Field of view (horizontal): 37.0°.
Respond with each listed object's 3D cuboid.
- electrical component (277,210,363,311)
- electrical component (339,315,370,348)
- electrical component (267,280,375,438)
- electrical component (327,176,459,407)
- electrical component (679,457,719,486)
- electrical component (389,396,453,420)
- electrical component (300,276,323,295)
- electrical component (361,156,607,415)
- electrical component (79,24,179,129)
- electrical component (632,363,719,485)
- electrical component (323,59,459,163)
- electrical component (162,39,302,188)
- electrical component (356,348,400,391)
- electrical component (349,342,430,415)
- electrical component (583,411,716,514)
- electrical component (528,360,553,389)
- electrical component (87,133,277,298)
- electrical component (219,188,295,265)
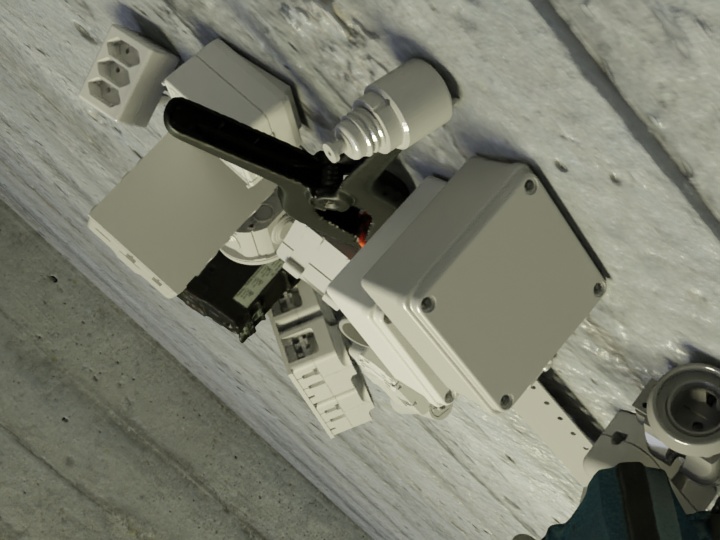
[{"bbox_3d":[0.000,0.000,0.848,0.121,0.063,0.078,39,124,6],"label":"electrical component"},{"bbox_3d":[0.015,0.028,0.912,0.044,0.065,0.044,20,152,11],"label":"electrical component"},{"bbox_3d":[-0.040,0.092,1.147,0.186,0.060,0.105,67,-178,-60],"label":"electrical component"},{"bbox_3d":[0.051,0.014,0.704,0.056,0.108,0.108,28,161,47],"label":"electrical component"},{"bbox_3d":[0.238,0.124,0.705,0.035,0.035,0.061,41,163,-4],"label":"electrical component"},{"bbox_3d":[0.068,0.138,1.147,0.044,0.044,0.065,49,158,-29],"label":"electrical component"},{"bbox_3d":[-0.015,0.009,0.969,0.077,0.044,0.079,22,156,49],"label":"electrical component"},{"bbox_3d":[0.075,0.008,0.629,0.108,0.108,0.056,50,165,-32],"label":"electrical component"},{"bbox_3d":[-0.176,-0.154,0.876,0.047,0.065,0.077,34,-167,22],"label":"electrical component"},{"bbox_3d":[0.204,0.090,0.650,0.078,0.058,0.057,32,166,29],"label":"electrical component"},{"bbox_3d":[0.014,-0.083,0.585,0.040,0.078,0.040,48,161,23],"label":"electrical component"},{"bbox_3d":[-0.092,-0.119,0.774,0.096,0.061,0.061,42,165,23],"label":"electrical component"},{"bbox_3d":[0.033,0.074,1.003,0.081,0.063,0.042,38,164,11],"label":"electrical component"},{"bbox_3d":[0.038,0.094,1.073,0.089,0.050,0.056,49,163,-28],"label":"electrical component"},{"bbox_3d":[0.216,0.161,0.813,0.095,0.059,0.054,47,164,-24],"label":"electrical component"},{"bbox_3d":[0.113,0.076,0.818,0.048,0.062,0.048,37,165,12],"label":"electrical component"},{"bbox_3d":[-0.128,-0.062,0.837,0.089,0.150,0.062,43,164,-8],"label":"electrical component"},{"bbox_3d":[-0.091,-0.049,0.925,0.080,0.080,0.051,34,158,23],"label":"electrical component"}]
